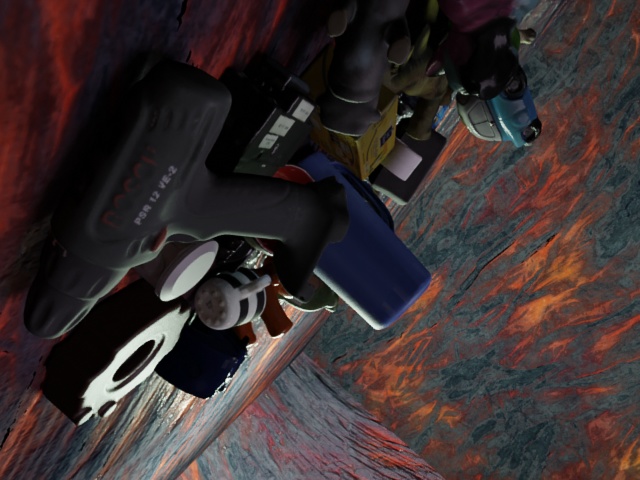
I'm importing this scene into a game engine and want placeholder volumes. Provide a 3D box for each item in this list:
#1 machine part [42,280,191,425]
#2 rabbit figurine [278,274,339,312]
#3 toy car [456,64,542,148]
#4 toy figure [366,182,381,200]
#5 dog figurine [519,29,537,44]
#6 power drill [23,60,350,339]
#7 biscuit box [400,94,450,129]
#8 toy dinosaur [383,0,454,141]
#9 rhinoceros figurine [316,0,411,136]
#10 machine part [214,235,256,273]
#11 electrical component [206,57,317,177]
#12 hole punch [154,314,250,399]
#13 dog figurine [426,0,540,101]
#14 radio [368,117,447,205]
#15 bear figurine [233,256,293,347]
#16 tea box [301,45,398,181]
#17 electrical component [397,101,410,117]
[{"bbox_3d":[-0.223,0.123,0.608,0.179,0.056,0.179,-49,170,-12],"label":"machine part"},{"bbox_3d":[-0.018,0.074,1.110,0.121,0.159,0.170,-65,-168,6],"label":"rabbit figurine"},{"bbox_3d":[0.256,-0.205,0.797,0.103,0.161,0.109,-21,-145,19],"label":"toy car"},{"bbox_3d":[0.063,-0.086,1.024,0.082,0.089,0.180,-41,164,16],"label":"toy figure"},{"bbox_3d":[0.278,-0.362,0.946,0.190,0.121,0.172,-4,132,-57],"label":"dog figurine"},{"bbox_3d":[-0.094,-0.007,0.420,0.207,0.086,0.232,17,113,-30],"label":"power drill"},{"bbox_3d":[0.210,-0.265,1.048,0.059,0.063,0.202,-53,170,13],"label":"biscuit box"},{"bbox_3d":[0.149,-0.250,0.745,0.471,0.105,0.198,-52,168,-50],"label":"toy dinosaur"},{"bbox_3d":[0.040,-0.187,0.475,0.112,0.073,0.190,-94,-163,-69],"label":"rhinoceros figurine"},{"bbox_3d":[-0.114,0.010,0.724,0.084,0.039,0.139,-42,172,4],"label":"machine part"},{"bbox_3d":[-0.063,-0.096,0.492,0.134,0.058,0.115,-52,172,11],"label":"electrical component"},{"bbox_3d":[-0.186,0.177,0.821,0.142,0.116,0.092,-55,161,24],"label":"hole punch"},{"bbox_3d":[0.149,-0.243,0.500,0.109,0.191,0.219,-9,160,-1],"label":"dog figurine"},{"bbox_3d":[0.146,-0.143,0.952,0.131,0.073,0.229,-58,-178,12],"label":"radio"},{"bbox_3d":[-0.079,0.086,0.923,0.120,0.132,0.196,-23,180,29],"label":"bear figurine"},{"bbox_3d":[0.034,-0.141,0.634,0.068,0.098,0.169,-49,171,-1],"label":"tea box"},{"bbox_3d":[0.107,-0.196,0.899,0.078,0.045,0.102,-41,167,-47],"label":"electrical component"}]
